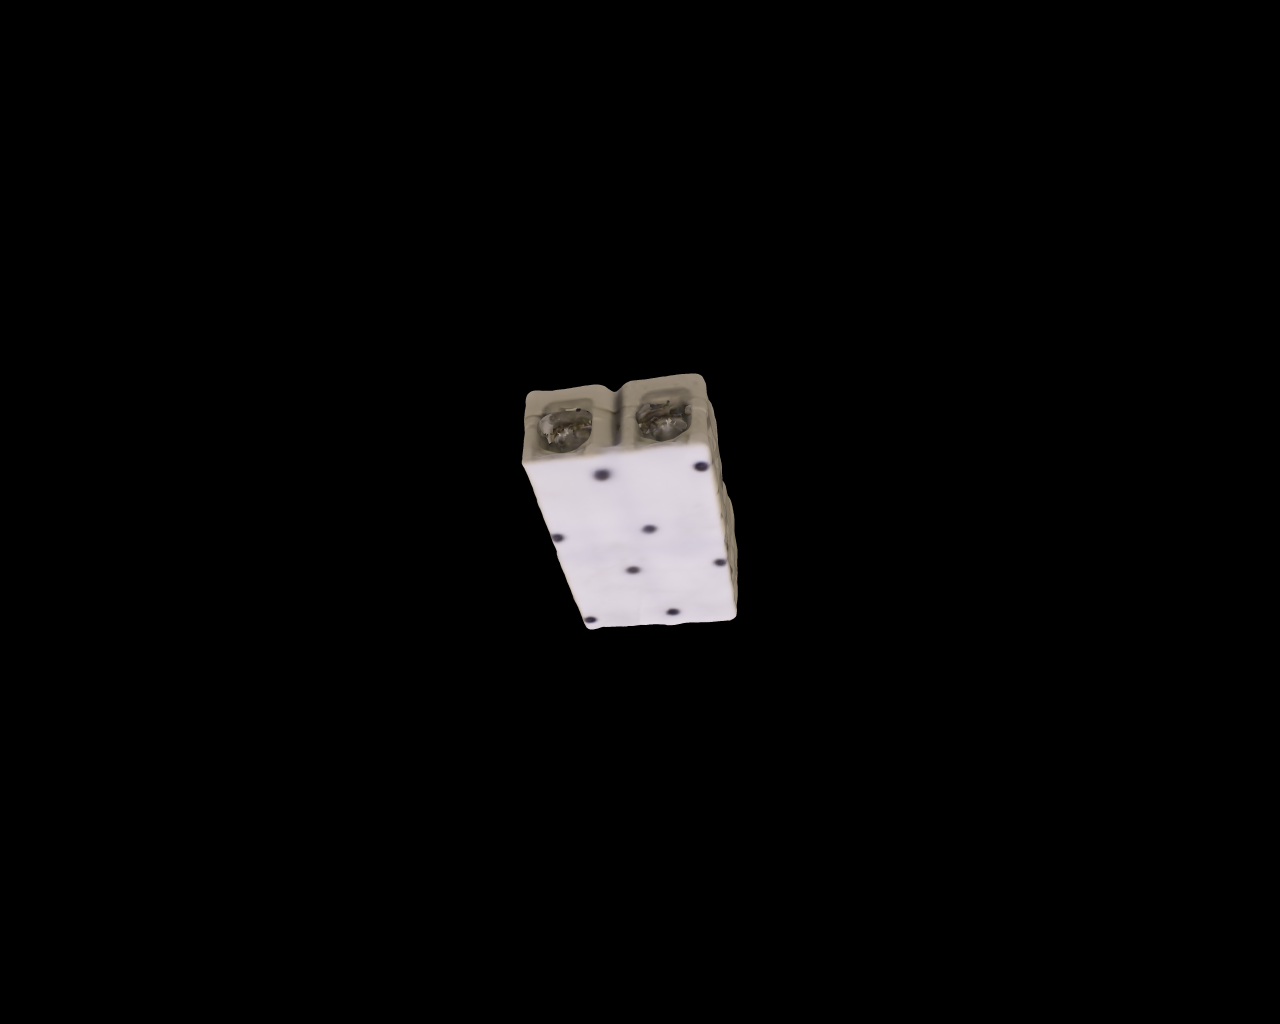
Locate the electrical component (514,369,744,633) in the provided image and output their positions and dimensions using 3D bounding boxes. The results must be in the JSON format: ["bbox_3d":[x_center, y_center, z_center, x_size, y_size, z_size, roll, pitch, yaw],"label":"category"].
[{"bbox_3d":[0.001,-0.003,0.650,0.105,0.060,0.186,-6,-36,8],"label":"electrical component"}]
